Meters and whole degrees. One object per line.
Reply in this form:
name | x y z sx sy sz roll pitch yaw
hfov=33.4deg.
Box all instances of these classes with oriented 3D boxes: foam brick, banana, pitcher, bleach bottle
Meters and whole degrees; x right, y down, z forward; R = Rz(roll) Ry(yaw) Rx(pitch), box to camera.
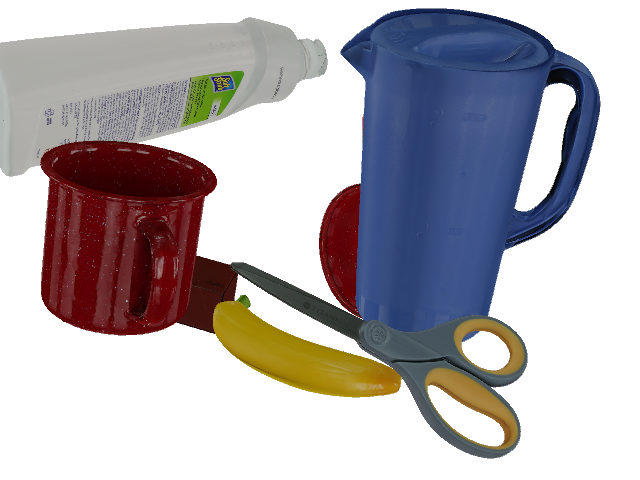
foam brick | -0.127 0.049 1.052 0.078 0.051 0.053 16 34 6
banana | -0.027 0.082 0.841 0.069 0.037 0.198 -26 35 -34
pitcher | 0.101 -0.043 0.808 0.144 0.243 0.149 -20 38 -36
bleach bottle | -0.115 -0.115 0.792 0.250 0.068 0.103 -12 -24 -23

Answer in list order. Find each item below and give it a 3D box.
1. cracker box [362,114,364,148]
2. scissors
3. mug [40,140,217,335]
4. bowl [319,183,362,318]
cracker box | 0.097 -0.076 1.017 0.072 0.164 0.213 5 27 16
scissors | 0.048 0.050 0.651 0.096 0.202 0.016 -50 1 -32
mug | -0.102 0.003 0.569 0.093 0.081 0.117 -3 25 -31
bowl | 0.075 0.010 1.229 0.161 0.162 0.055 0 -7 -43
